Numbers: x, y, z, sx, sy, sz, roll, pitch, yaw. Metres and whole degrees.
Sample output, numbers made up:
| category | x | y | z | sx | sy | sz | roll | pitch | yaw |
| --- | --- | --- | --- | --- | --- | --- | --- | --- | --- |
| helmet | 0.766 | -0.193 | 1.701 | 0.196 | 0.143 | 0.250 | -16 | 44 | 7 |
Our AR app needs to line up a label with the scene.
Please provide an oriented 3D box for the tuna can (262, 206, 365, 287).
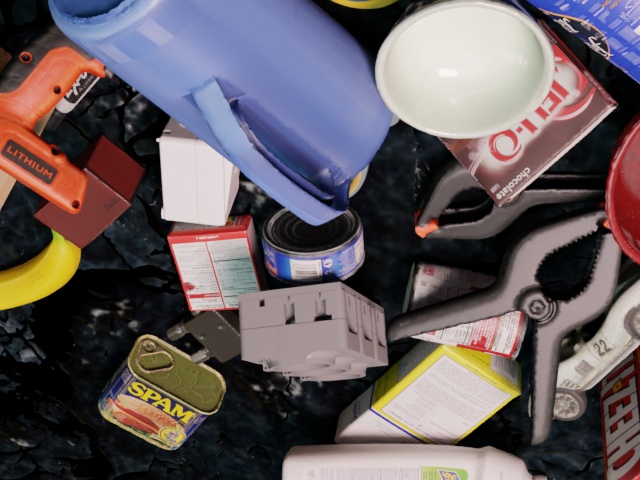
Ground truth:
| category | x | y | z | sx | sy | sz | roll | pitch | yaw |
| --- | --- | --- | --- | --- | --- | --- | --- | --- | --- |
| tuna can | -0.006 | 0.001 | 0.895 | 0.086 | 0.086 | 0.034 | 1 | 125 | 10 |

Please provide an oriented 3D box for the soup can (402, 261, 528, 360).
| category | x | y | z | sx | sy | sz | roll | pitch | yaw |
| --- | --- | --- | --- | --- | --- | --- | --- | --- | --- |
| soup can | 0.125 | 0.060 | 0.926 | 0.102 | 0.068 | 0.068 | 12 | 128 | 3 |

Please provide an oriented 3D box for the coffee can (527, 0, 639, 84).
| category | x | y | z | sx | sy | sz | roll | pitch | yaw |
| --- | --- | --- | --- | --- | --- | --- | --- | --- | --- |
| coffee can | 0.205 | -0.175 | 0.712 | 0.140 | 0.102 | 0.103 | 32 | 125 | -14 |

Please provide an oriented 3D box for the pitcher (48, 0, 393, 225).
| category | x | y | z | sx | sy | sz | roll | pitch | yaw |
| --- | --- | --- | --- | --- | --- | --- | --- | --- | --- |
| pitcher | -0.058 | -0.119 | 0.705 | 0.149 | 0.145 | 0.242 | 24 | 175 | 37 |

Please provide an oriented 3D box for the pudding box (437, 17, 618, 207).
| category | x | y | z | sx | sy | sz | roll | pitch | yaw |
| --- | --- | --- | --- | --- | --- | --- | --- | --- | --- |
| pudding box | 0.148 | -0.095 | 0.792 | 0.114 | 0.039 | 0.090 | -45 | 77 | 26 |

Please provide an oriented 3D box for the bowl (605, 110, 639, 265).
| category | x | y | z | sx | sy | sz | roll | pitch | yaw |
| --- | --- | --- | --- | --- | --- | --- | --- | --- | --- |
| bowl | 0.277 | -0.057 | 0.799 | 0.162 | 0.055 | 0.162 | -6 | 118 | -11 |

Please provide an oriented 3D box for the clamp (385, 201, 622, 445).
| category | x | y | z | sx | sy | sz | roll | pitch | yaw |
| --- | --- | --- | --- | --- | --- | --- | --- | --- | --- |
| clamp | 0.164 | 0.048 | 0.864 | 0.164 | 0.036 | 0.210 | 29 | 107 | -2 |

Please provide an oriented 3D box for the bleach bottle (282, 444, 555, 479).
| category | x | y | z | sx | sy | sz | roll | pitch | yaw |
| --- | --- | --- | --- | --- | --- | --- | --- | --- | --- |
| bleach bottle | 0.093 | 0.244 | 1.003 | 0.251 | 0.068 | 0.102 | -2 | 93 | 13 |

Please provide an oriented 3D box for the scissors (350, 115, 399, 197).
| category | x | y | z | sx | sy | sz | roll | pitch | yaw |
| --- | --- | --- | --- | --- | --- | --- | --- | --- | --- |
| scissors | 0.054 | -0.084 | 0.864 | 0.202 | 0.016 | 0.096 | -13 | 125 | 19 |

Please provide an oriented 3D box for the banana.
| category | x | y | z | sx | sy | sz | roll | pitch | yaw |
| --- | --- | --- | --- | --- | --- | --- | --- | --- | --- |
| banana | -0.290 | 0.033 | 1.002 | 0.198 | 0.037 | 0.069 | -24 | 119 | 27 |

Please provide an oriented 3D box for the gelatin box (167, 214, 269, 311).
| category | x | y | z | sx | sy | sz | roll | pitch | yaw |
| --- | --- | --- | --- | --- | --- | --- | --- | --- | --- |
| gelatin box | -0.090 | 0.022 | 0.961 | 0.073 | 0.030 | 0.089 | -4 | 125 | 12 |

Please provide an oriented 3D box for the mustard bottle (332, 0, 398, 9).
| category | x | y | z | sx | sy | sz | roll | pitch | yaw |
| --- | --- | --- | --- | --- | --- | --- | --- | --- | --- |
| mustard bottle | 0.017 | -0.213 | 0.747 | 0.191 | 0.058 | 0.096 | 14 | 131 | -1 |

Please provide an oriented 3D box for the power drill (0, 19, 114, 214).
| category | x | y | z | sx | sy | sz | roll | pitch | yaw |
| --- | --- | --- | --- | --- | --- | --- | --- | --- | --- |
| power drill | -0.165 | -0.117 | 0.796 | 0.184 | 0.057 | 0.187 | 33 | 82 | -21 |

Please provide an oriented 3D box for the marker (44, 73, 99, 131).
| category | x | y | z | sx | sy | sz | roll | pitch | yaw |
| --- | --- | --- | --- | --- | --- | --- | --- | --- | --- |
| marker | -0.195 | -0.129 | 0.873 | 0.020 | 0.020 | 0.121 | 38 | 124 | -18 |

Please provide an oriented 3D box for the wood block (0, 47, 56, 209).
| category | x | y | z | sx | sy | sz | roll | pitch | yaw |
| --- | --- | --- | --- | --- | --- | --- | --- | --- | --- |
| wood block | -0.312 | -0.061 | 0.892 | 0.091 | 0.090 | 0.206 | 39 | 125 | -1 |

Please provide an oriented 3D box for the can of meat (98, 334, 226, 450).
| category | x | y | z | sx | sy | sz | roll | pitch | yaw |
| --- | --- | --- | --- | --- | --- | --- | --- | --- | --- |
| can of meat | -0.159 | 0.154 | 1.057 | 0.102 | 0.057 | 0.084 | 31 | 128 | -12 |

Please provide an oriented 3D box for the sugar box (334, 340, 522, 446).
| category | x | y | z | sx | sy | sz | roll | pitch | yaw |
| --- | --- | --- | --- | --- | --- | --- | --- | --- | --- |
| sugar box | 0.101 | 0.156 | 1.017 | 0.093 | 0.048 | 0.176 | 33 | 129 | -14 |

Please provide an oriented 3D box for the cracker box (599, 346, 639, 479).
| category | x | y | z | sx | sy | sz | roll | pitch | yaw |
| --- | --- | --- | --- | --- | --- | --- | --- | --- | --- |
| cracker box | 0.313 | 0.109 | 0.867 | 0.072 | 0.164 | 0.214 | 27 | 126 | -7 |

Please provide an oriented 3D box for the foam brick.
| category | x | y | z | sx | sy | sz | roll | pitch | yaw |
| --- | --- | --- | --- | --- | --- | --- | --- | --- | --- |
| foam brick | -0.197 | -0.040 | 0.920 | 0.053 | 0.051 | 0.078 | 40 | 123 | -22 |

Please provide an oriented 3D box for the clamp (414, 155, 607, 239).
| category | x | y | z | sx | sy | sz | roll | pitch | yaw |
| --- | --- | --- | --- | --- | --- | --- | --- | --- | --- |
| clamp | 0.158 | -0.043 | 0.861 | 0.172 | 0.039 | 0.120 | -36 | 108 | 28 |
